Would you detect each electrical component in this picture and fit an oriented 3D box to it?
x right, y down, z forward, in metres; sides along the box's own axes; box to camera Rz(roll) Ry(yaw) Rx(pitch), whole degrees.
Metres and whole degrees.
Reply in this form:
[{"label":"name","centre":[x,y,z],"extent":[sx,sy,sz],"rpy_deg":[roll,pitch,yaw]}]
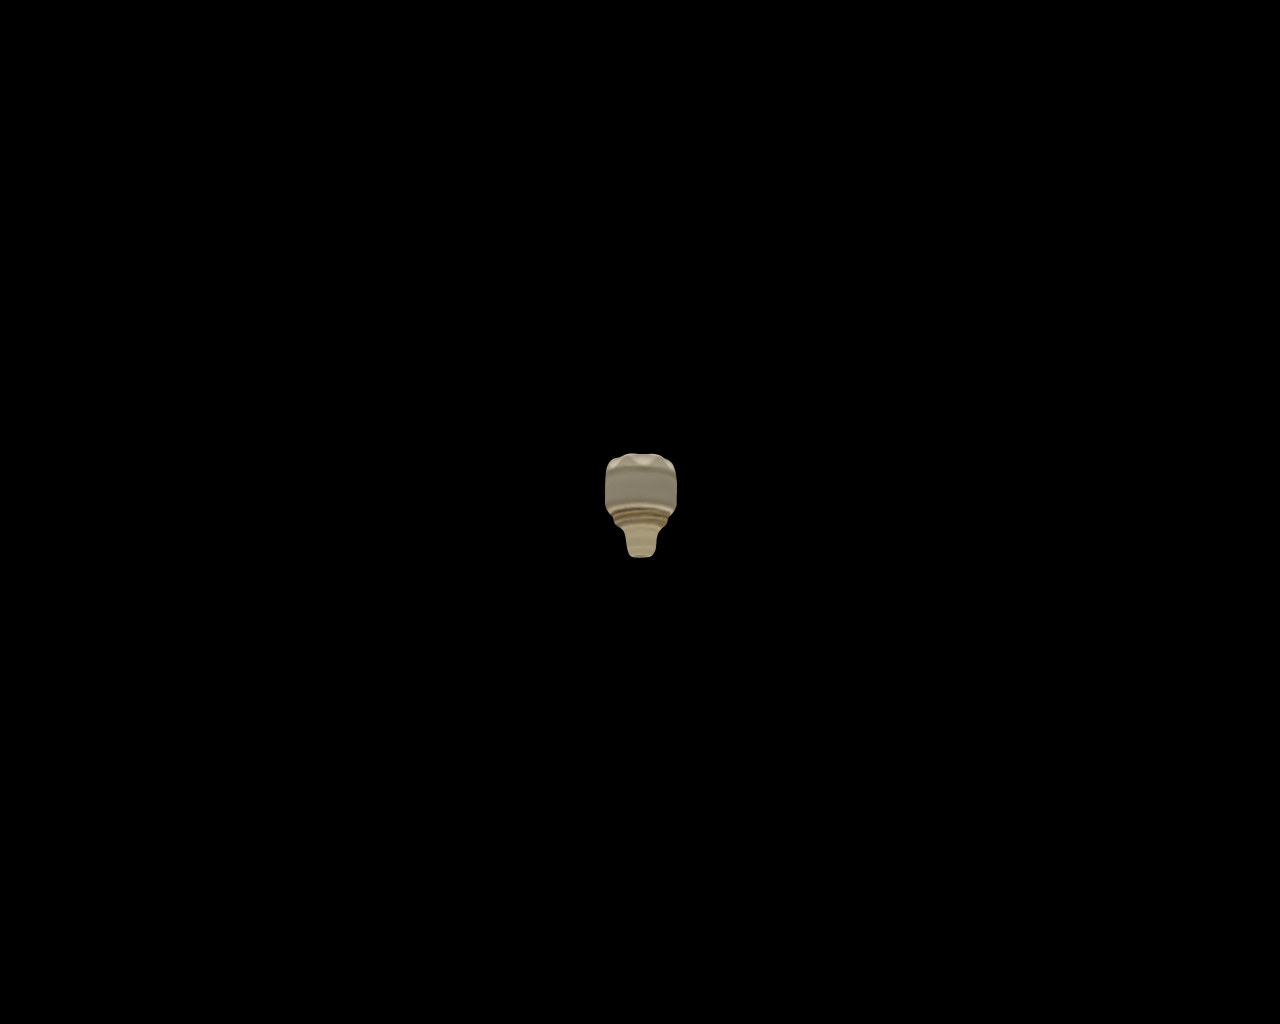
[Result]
[{"label":"electrical component","centre":[0.001,-0.003,0.650],"extent":[0.043,0.062,0.043],"rpy_deg":[0,-11,0]}]
